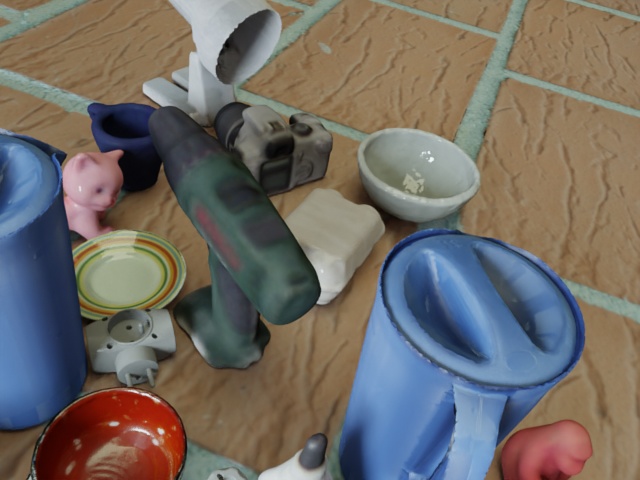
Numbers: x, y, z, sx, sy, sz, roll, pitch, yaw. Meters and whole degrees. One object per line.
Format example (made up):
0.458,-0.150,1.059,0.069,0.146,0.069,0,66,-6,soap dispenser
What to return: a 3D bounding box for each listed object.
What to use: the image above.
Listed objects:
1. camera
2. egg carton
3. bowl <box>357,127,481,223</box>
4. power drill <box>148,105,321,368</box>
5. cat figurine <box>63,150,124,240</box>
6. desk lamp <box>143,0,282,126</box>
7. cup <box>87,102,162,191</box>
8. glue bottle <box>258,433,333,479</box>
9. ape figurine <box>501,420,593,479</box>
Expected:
-0.073,-0.142,0.782,0.143,0.101,0.136,-21,52,-30,camera
0.006,0.002,0.671,0.107,0.069,0.150,25,45,14,egg carton
0.125,-0.077,0.776,0.167,0.075,0.167,6,43,-6,bowl
-0.092,0.014,0.536,0.076,0.208,0.229,-26,55,-33,power drill
-0.271,-0.051,0.632,0.128,0.118,0.067,-19,51,-28,cat figurine
-0.162,-0.272,0.815,0.202,0.213,0.118,34,48,22,desk lamp
-0.244,-0.116,0.721,0.117,0.095,0.092,28,46,17,cup
-0.015,0.182,0.404,0.078,0.173,0.037,-5,46,-17,glue bottle
0.204,0.191,0.501,0.078,0.092,0.076,-12,48,-23,ape figurine
